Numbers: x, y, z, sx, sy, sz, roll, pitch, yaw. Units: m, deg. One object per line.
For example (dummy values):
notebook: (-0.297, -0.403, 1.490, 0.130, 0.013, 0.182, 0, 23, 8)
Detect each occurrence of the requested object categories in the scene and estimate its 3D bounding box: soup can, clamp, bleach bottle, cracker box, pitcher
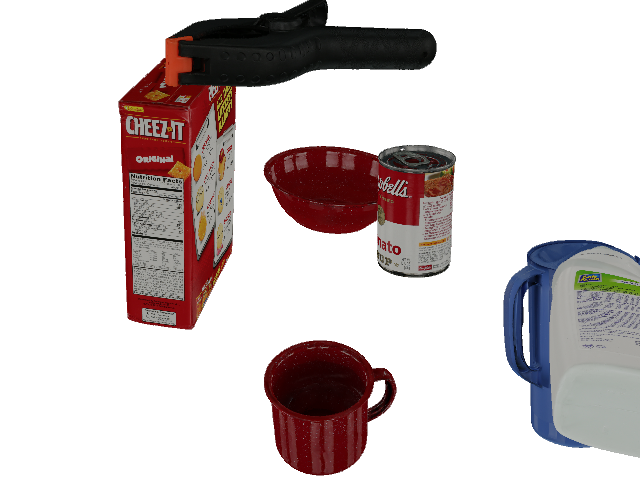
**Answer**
soup can: (0.084, -0.026, 0.947, 0.068, 0.102, 0.068, 0, 23, 0)
clamp: (-0.027, -0.125, 0.669, 0.171, 0.039, 0.120, -9, 21, -30)
bleach bottle: (0.226, 0.066, 0.810, 0.102, 0.068, 0.250, 10, 24, 9)
cracker box: (-0.129, -0.051, 0.984, 0.072, 0.214, 0.164, 6, 26, 7)
pitcher: (0.309, 0.129, 1.318, 0.149, 0.243, 0.144, 5, 18, 20)

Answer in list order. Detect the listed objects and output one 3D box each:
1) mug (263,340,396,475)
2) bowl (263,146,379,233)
mug: (0.011, 0.144, 0.923, 0.117, 0.081, 0.093, -16, 41, -17)
bowl: (0.014, -0.052, 1.210, 0.162, 0.055, 0.162, 5, 27, -3)
